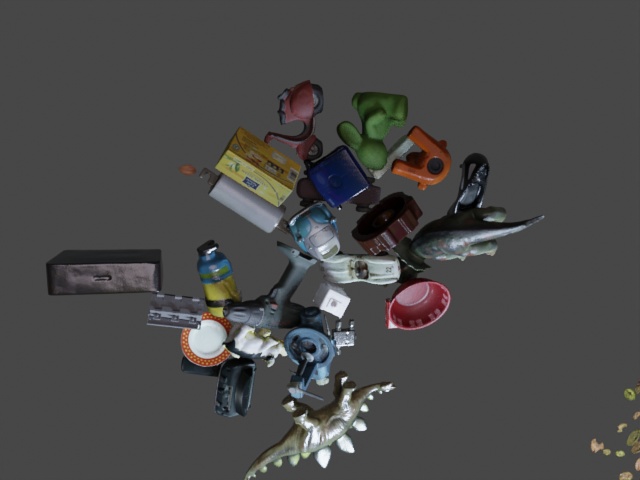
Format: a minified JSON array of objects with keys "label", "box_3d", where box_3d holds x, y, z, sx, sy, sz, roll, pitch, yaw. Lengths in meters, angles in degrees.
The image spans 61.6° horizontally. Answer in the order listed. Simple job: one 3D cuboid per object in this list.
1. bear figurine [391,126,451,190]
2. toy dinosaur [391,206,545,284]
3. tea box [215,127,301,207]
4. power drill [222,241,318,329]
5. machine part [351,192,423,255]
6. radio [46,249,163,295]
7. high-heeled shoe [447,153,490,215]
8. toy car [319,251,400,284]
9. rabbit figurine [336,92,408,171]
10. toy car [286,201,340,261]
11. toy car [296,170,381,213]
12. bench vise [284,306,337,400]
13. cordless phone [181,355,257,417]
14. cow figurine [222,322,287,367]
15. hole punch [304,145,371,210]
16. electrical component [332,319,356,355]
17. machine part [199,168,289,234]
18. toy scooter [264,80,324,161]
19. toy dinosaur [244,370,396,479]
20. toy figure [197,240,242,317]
[{"label":"bear figurine","box_3d":[0.234,-0.185,1.247,0.132,0.196,0.120,27,100,-4]},{"label":"toy dinosaur","box_3d":[0.295,-0.003,1.238,0.192,0.405,0.131,-10,77,-29]},{"label":"tea box","box_3d":[-0.137,-0.164,1.209,0.169,0.098,0.068,32,134,-15]},{"label":"power drill","box_3d":[-0.101,0.111,1.257,0.232,0.086,0.207,25,82,-43]},{"label":"machine part","box_3d":[0.158,-0.039,1.267,0.179,0.179,0.056,-40,109,-1]},{"label":"radio","box_3d":[-0.464,0.067,1.182,0.230,0.131,0.073,0,102,-12]},{"label":"high-heeled shoe","box_3d":[0.375,-0.088,1.310,0.086,0.145,0.248,-8,101,-9]},{"label":"toy car","box_3d":[0.093,0.067,1.296,0.202,0.056,0.073,-1,111,22]},{"label":"rabbit figurine","box_3d":[0.120,-0.248,1.235,0.159,0.121,0.170,9,94,-4]},{"label":"toy car","box_3d":[-0.003,-0.004,1.252,0.109,0.103,0.161,-30,141,-5]},{"label":"toy car","box_3d":[0.044,-0.115,1.286,0.202,0.053,0.089,4,93,-8]},{"label":"bench vise","box_3d":[-0.027,0.285,1.255,0.129,0.241,0.223,11,120,10]},{"label":"cordless phone","box_3d":[-0.256,0.354,1.323,0.184,0.089,0.146,10,99,-2]},{"label":"cow figurine","box_3d":[-0.152,0.260,1.306,0.167,0.068,0.098,36,91,-31]},{"label":"hole punch","box_3d":[0.043,-0.142,1.214,0.116,0.092,0.142,-36,105,3]},{"label":"electrical component","box_3d":[0.062,0.250,1.382,0.063,0.021,0.094,-1,101,-12]},{"label":"machine part","box_3d":[-0.167,-0.091,1.238,0.243,0.079,0.079,33,94,-15]},{"label":"toy scooter","box_3d":[-0.061,-0.269,1.224,0.135,0.075,0.183,-2,107,-10]},{"label":"toy dinosaur","box_3d":[-0.014,0.485,1.378,0.471,0.105,0.198,-26,109,0]},{"label":"toy figure","box_3d":[-0.242,0.094,1.260,0.089,0.082,0.180,-18,110,5]}]
